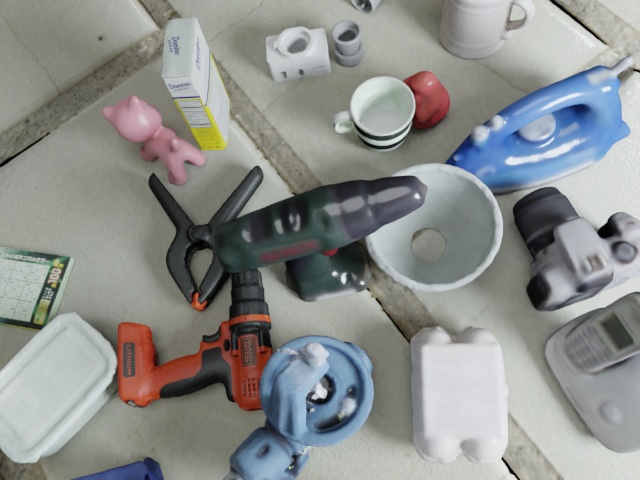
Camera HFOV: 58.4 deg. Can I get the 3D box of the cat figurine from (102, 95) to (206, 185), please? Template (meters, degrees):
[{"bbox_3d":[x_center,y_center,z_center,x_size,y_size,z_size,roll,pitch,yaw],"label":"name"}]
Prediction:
[{"bbox_3d":[-0.235,-0.151,0.799,0.127,0.118,0.067,35,77,19],"label":"cat figurine"}]

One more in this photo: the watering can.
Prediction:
[{"bbox_3d":[0.210,-0.349,0.777,0.172,0.194,0.101,14,71,13],"label":"watering can"}]

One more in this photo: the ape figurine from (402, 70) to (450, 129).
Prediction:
[{"bbox_3d":[0.141,-0.198,0.782,0.076,0.092,0.078,3,69,9],"label":"ape figurine"}]

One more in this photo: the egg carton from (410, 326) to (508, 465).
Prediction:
[{"bbox_3d":[0.156,0.173,0.646,0.107,0.069,0.150,-2,68,7],"label":"egg carton"}]

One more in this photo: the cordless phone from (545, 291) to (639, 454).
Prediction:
[{"bbox_3d":[0.314,0.133,0.578,0.094,0.185,0.147,-28,68,-4],"label":"cordless phone"}]

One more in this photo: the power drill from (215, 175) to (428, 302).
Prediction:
[{"bbox_3d":[0.006,0.002,0.657,0.229,0.208,0.075,-13,67,3],"label":"power drill"}]

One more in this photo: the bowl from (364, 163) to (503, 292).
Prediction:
[{"bbox_3d":[0.138,-0.008,0.717,0.167,0.075,0.167,-3,68,7],"label":"bowl"}]

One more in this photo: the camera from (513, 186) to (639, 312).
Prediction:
[{"bbox_3d":[0.303,-0.003,0.679,0.143,0.101,0.136,-21,67,-1],"label":"camera"}]

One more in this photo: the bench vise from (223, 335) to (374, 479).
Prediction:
[{"bbox_3d":[-0.020,0.184,0.583,0.121,0.220,0.207,20,73,15],"label":"bench vise"}]

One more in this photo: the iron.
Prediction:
[{"bbox_3d":[0.261,-0.141,0.717,0.258,0.141,0.118,-23,67,-2],"label":"iron"}]

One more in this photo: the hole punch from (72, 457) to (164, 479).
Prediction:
[{"bbox_3d":[-0.225,0.305,0.632,0.101,0.091,0.108,-20,67,0],"label":"hole punch"}]
